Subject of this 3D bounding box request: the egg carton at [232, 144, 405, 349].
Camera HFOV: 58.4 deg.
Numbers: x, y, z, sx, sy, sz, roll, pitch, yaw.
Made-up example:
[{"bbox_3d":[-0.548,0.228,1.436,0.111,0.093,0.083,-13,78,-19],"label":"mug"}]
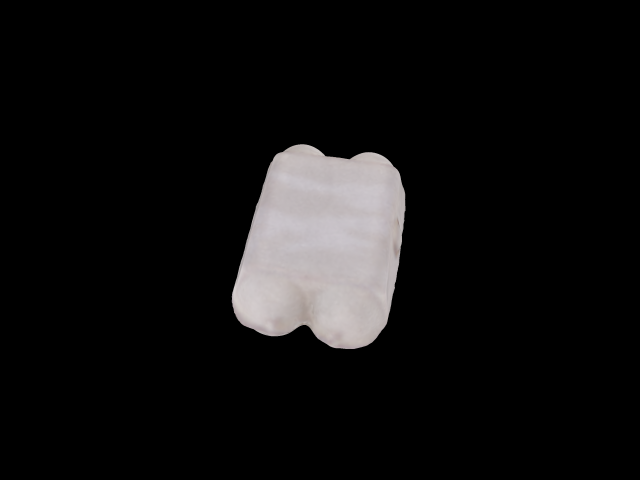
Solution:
[{"bbox_3d":[0.004,0.001,0.400,0.107,0.069,0.150,8,58,5],"label":"egg carton"}]
